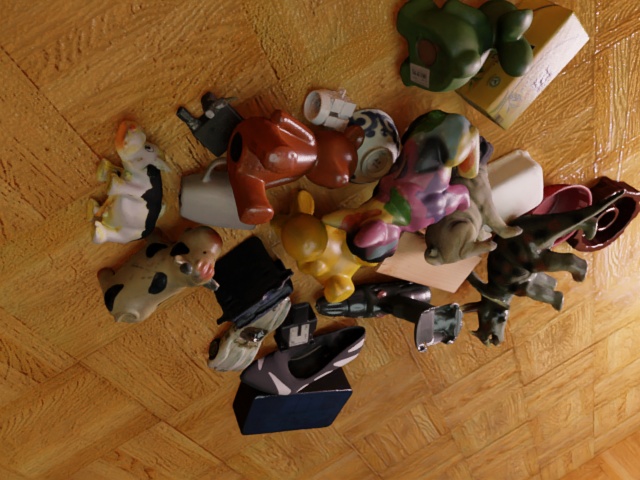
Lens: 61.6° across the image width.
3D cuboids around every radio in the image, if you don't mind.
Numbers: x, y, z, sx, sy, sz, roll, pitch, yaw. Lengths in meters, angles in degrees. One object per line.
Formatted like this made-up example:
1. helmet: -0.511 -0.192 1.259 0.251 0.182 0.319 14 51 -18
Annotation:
1. radio: -0.059 0.332 1.120 0.229 0.073 0.131 6 125 -29

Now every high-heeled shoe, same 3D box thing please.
1. high-heeled shoe: -0.022 0.221 1.027 0.248 0.086 0.145 0 141 -44

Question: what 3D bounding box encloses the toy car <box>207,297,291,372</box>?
1. toy car: -0.128 0.164 0.954 0.073 0.056 0.201 21 115 -38

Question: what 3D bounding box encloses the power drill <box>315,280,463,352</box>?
1. power drill: 0.133 0.130 0.964 0.232 0.207 0.086 -6 99 -30

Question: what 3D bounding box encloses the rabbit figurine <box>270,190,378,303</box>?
1. rabbit figurine: -0.002 -0.002 0.812 0.122 0.162 0.173 -44 155 13

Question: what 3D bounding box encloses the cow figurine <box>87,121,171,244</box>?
1. cow figurine: -0.236 -0.070 0.695 0.098 0.068 0.167 6 127 -38

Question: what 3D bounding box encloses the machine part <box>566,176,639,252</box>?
1. machine part: 0.600 -0.052 1.150 0.179 0.056 0.179 -15 133 -16

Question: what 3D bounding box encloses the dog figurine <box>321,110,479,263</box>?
1. dog figurine: 0.109 -0.068 0.743 0.219 0.109 0.191 -26 134 -29

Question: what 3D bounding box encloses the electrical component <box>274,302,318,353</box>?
1. electrical component: -0.046 0.149 0.989 0.075 0.048 0.119 -14 131 -17

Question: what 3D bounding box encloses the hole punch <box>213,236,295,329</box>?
1. hole punch: -0.103 0.076 0.859 0.142 0.116 0.092 -34 142 2

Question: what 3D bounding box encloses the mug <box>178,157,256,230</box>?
1. mug: -0.139 -0.064 0.742 0.107 0.081 0.109 1 136 -17

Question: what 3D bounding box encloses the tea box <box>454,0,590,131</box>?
1. tea box: 0.289 -0.260 0.788 0.068 0.098 0.169 27 109 -40

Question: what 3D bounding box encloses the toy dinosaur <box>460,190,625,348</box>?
1. toy dinosaur: 0.384 0.032 1.009 0.192 0.131 0.404 13 133 6

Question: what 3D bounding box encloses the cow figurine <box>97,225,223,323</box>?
1. cow figurine: -0.221 0.048 0.761 0.195 0.127 0.085 -36 137 8

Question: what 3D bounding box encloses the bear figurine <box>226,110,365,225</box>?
1. bear figurine: -0.018 -0.093 0.699 0.196 0.132 0.120 6 130 -34

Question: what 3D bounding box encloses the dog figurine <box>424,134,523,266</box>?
1. dog figurine: 0.212 -0.070 0.860 0.172 0.121 0.190 -26 95 -34

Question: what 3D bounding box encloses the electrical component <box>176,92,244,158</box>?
1. electrical component: -0.126 -0.148 0.703 0.078 0.045 0.102 -36 134 2

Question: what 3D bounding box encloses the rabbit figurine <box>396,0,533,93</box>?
1. rabbit figurine: 0.209 -0.277 0.714 0.170 0.159 0.121 -32 126 -21
